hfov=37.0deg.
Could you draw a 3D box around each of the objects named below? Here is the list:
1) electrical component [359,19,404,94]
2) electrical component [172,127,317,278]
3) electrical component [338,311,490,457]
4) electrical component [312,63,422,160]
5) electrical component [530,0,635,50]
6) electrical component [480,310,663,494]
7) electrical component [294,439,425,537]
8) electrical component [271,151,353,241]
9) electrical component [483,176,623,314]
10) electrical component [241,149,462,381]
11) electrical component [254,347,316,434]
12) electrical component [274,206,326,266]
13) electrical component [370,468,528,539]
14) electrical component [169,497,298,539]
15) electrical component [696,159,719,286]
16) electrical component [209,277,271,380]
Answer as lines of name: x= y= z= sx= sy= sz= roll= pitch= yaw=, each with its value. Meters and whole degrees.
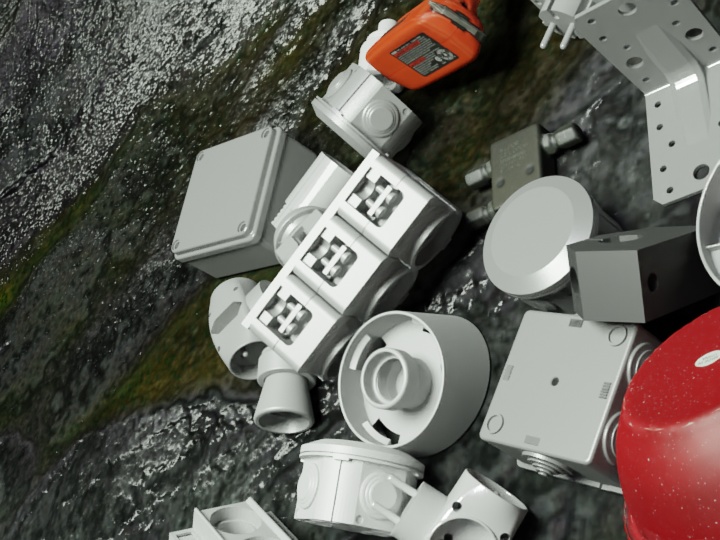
electrical component: x=0.021 y=-0.179 z=0.892 sx=0.043 sy=0.043 sz=0.062 roll=-20 pitch=51 yaw=38
electrical component: x=-0.101 y=-0.057 z=0.934 sx=0.109 sy=0.056 sz=0.108 roll=-12 pitch=58 yaw=43
electrical component: x=0.035 y=0.074 z=0.716 sx=0.099 sy=0.064 sz=0.099 roll=-12 pitch=71 yaw=40
electrical component: x=0.005 y=-0.120 z=0.843 sx=0.051 sy=0.080 sz=0.080 roll=-49 pitch=39 yaw=4
electrical component: x=0.150 y=-0.188 z=0.755 sx=0.083 sy=0.047 sz=0.075 roll=17 pitch=79 yaw=51
electrical component: x=0.124 y=0.072 z=0.613 sx=0.100 sy=0.048 sz=0.099 roll=5 pitch=67 yaw=52
electrical component: x=-0.001 y=0.139 z=0.682 sx=0.080 sy=0.080 sz=0.051 roll=-8 pitch=66 yaw=45
electrical component: x=-0.038 y=-0.051 z=0.872 sx=0.081 sy=0.043 sz=0.043 roll=-53 pitch=39 yaw=8
electrical component: x=0.121 y=-0.014 z=0.670 sx=0.080 sy=0.051 sz=0.080 roll=-26 pitch=49 yaw=34
electrical component: x=0.000 y=0.000 z=0.754 sx=0.062 sy=0.089 sz=0.150 roll=40 pitch=99 yaw=17
electrical component: x=-0.055 y=0.088 z=0.800 sx=0.045 sy=0.045 sz=0.055 roll=-25 pitch=49 yaw=35
electrical component: x=-0.032 y=-0.015 z=0.832 sx=0.078 sy=0.058 sz=0.057 roll=-46 pitch=40 yaw=3
electrical component: x=0.045 y=0.151 z=0.631 sx=0.077 sy=0.079 sz=0.044 roll=-58 pitch=-6 yaw=2
electrical component: x=-0.067 y=0.211 z=0.712 sx=0.121 sy=0.079 sz=0.063 roll=30 pitch=119 yaw=52
electrical component: x=0.224 y=-0.026 z=0.556 sx=0.099 sy=0.064 sz=0.099 roll=-26 pitch=49 yaw=34
electrical component: x=-0.080 y=0.035 z=0.862 sx=0.079 sy=0.043 sz=0.077 roll=-44 pitch=41 yaw=18
